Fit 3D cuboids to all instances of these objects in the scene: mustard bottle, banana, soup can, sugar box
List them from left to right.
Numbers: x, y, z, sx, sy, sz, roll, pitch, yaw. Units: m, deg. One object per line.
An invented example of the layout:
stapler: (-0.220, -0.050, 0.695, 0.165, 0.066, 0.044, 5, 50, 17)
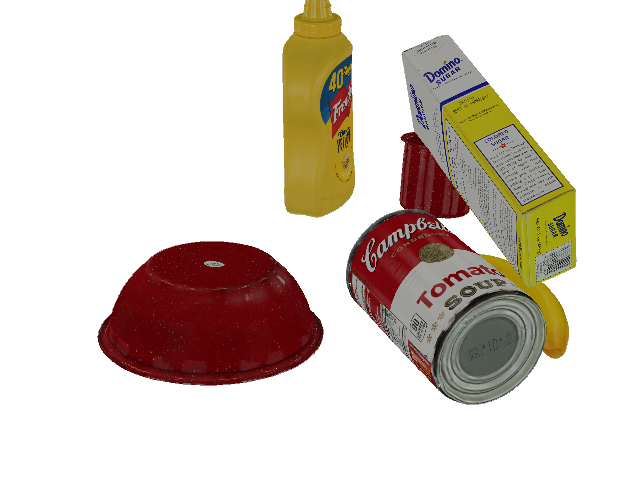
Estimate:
mustard bottle: (-0.002, -0.124, 0.947, 0.058, 0.192, 0.096, 10, 29, 21)
soup can: (0.065, 0.034, 0.577, 0.068, 0.068, 0.102, 0, 25, -27)
sugar box: (0.119, -0.060, 0.762, 0.048, 0.176, 0.093, -24, -36, -4)
banana: (0.191, 0.057, 1.061, 0.069, 0.037, 0.198, -33, 36, -17)

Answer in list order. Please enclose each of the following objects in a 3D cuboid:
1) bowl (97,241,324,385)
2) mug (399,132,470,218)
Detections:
bowl: (-0.077, 0.042, 0.759, 0.162, 0.055, 0.162, 2, 21, -1)
mug: (0.143, -0.076, 1.218, 0.117, 0.081, 0.093, -10, 23, -38)
